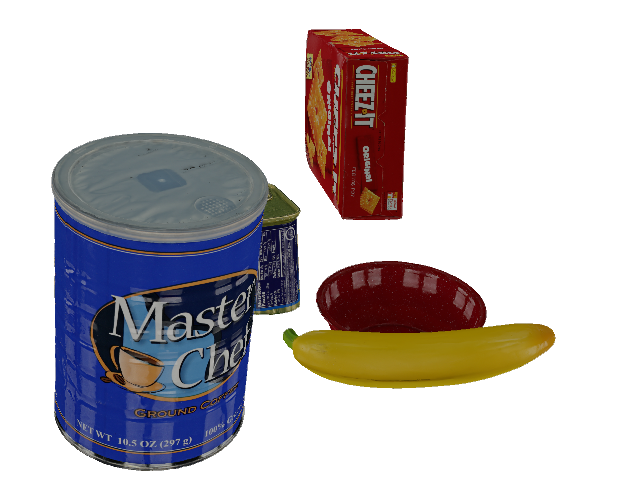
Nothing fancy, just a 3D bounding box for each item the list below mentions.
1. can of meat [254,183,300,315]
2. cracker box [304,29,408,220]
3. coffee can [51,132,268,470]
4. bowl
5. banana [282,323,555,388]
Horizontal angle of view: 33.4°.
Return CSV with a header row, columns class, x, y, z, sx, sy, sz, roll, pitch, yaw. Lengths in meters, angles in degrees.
class,x,y,z,sx,sy,sz,roll,pitch,yaw
can of meat,-0.053,0.006,0.885,0.057,0.084,0.102,-8,21,-17
cracker box,0.033,-0.129,1.127,0.072,0.164,0.214,-3,19,-9
coffee can,-0.084,0.030,0.543,0.102,0.140,0.103,6,30,-3
bowl,0.075,0.081,1.021,0.162,0.055,0.162,3,28,-2
banana,0.064,0.076,0.746,0.198,0.037,0.069,1,28,10
